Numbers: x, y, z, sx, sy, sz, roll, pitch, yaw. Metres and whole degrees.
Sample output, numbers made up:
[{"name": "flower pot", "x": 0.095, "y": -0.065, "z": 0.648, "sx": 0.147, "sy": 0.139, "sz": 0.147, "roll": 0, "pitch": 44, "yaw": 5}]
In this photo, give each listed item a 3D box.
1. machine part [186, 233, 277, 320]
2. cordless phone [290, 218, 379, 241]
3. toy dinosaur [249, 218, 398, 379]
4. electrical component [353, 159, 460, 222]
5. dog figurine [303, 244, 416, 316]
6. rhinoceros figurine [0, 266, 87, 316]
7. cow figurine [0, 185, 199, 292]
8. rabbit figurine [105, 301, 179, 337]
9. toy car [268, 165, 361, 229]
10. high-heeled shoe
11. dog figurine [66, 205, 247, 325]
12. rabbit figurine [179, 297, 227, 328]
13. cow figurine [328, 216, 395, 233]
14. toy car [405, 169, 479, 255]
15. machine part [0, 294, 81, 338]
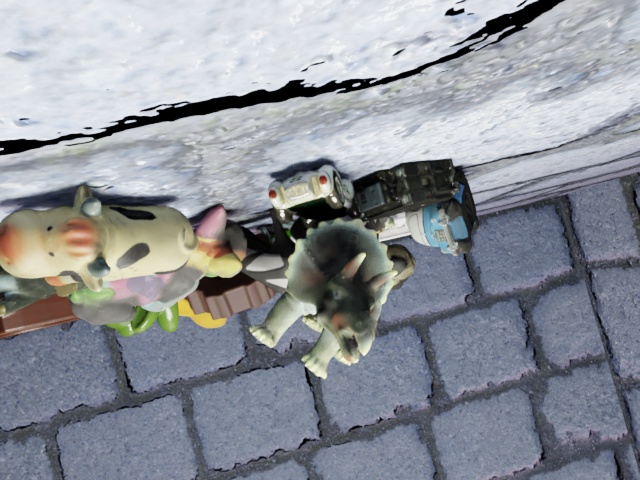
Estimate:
[{"name": "machine part", "x": -0.151, "y": 0.053, "z": 0.906, "sx": 0.179, "sy": 0.055, "sz": 0.179, "roll": -8, "pitch": -142, "yaw": 6}, {"name": "cordless phone", "x": -0.002, "y": -0.002, "z": 0.941, "sx": 0.146, "sy": 0.088, "sz": 0.184, "roll": -11, "pitch": 170, "yaw": -39}, {"name": "toy dinosaur", "x": 0.034, "y": 0.067, "z": 0.719, "sx": 0.192, "sy": 0.131, "sz": 0.405, "roll": -54, "pitch": 171, "yaw": 9}, {"name": "electrical component", "x": 0.111, "y": -0.067, "z": 0.756, "sx": 0.134, "sy": 0.058, "sz": 0.115, "roll": -12, "pitch": 174, "yaw": -36}, {"name": "dog figurine", "x": 0.056, "y": 0.056, "z": 0.901, "sx": 0.191, "sy": 0.121, "sz": 0.172, "roll": -24, "pitch": 179, "yaw": 18}, {"name": "rhinoceros figurine", "x": -0.339, "y": 0.039, "z": 0.619, "sx": 0.190, "sy": 0.073, "sz": 0.112, "roll": -16, "pitch": -173, "yaw": 7}, {"name": "cow figurine", "x": -0.192, "y": 0.003, "z": 0.486, "sx": 0.127, "sy": 0.085, "sz": 0.195, "roll": -9, "pitch": 177, "yaw": 30}, {"name": "rabbit figurine", "x": -0.287, "y": 0.073, "z": 0.852, "sx": 0.170, "sy": 0.159, "sz": 0.121, "roll": -33, "pitch": 157, "yaw": 27}, {"name": "toy car", "x": -0.002, "y": -0.049, "z": 0.625, "sx": 0.074, "sy": 0.056, "sz": 0.201, "roll": -15, "pitch": 174, "yaw": 12}, {"name": "high-heeled shoe", "x": -0.127, "y": 0.044, "z": 0.841, "sx": 0.249, "sy": 0.145, "sz": 0.086, "roll": -18, "pitch": 174, "yaw": 30}, {"name": "dog figurine", "x": -0.200, "y": 0.030, "z": 0.695, "sx": 0.219, "sy": 0.108, "sz": 0.191, "roll": -22, "pitch": 173, "yaw": 36}, {"name": "rabbit figurine", "x": -0.264, "y": 0.114, "z": 1.177, "sx": 0.162, "sy": 0.173, "sz": 0.122, "roll": -17, "pitch": -179, "yaw": -18}, {"name": "cow figurine", "x": 0.061, "y": -0.029, "z": 0.824, "sx": 0.167, "sy": 0.098, "sz": 0.068, "roll": -9, "pitch": 169, "yaw": -42}, {"name": "toy car", "x": 0.189, "y": -0.037, "z": 0.854, "sx": 0.103, "sy": 0.109, "sz": 0.162, "roll": -11, "pitch": -153, "yaw": 29}, {"name": "machine part", "x": -0.513, "y": 0.116, "z": 0.938, "sx": 0.201, "sy": 0.087, "sz": 0.201, "roll": -8, "pitch": 173, "yaw": -45}]
